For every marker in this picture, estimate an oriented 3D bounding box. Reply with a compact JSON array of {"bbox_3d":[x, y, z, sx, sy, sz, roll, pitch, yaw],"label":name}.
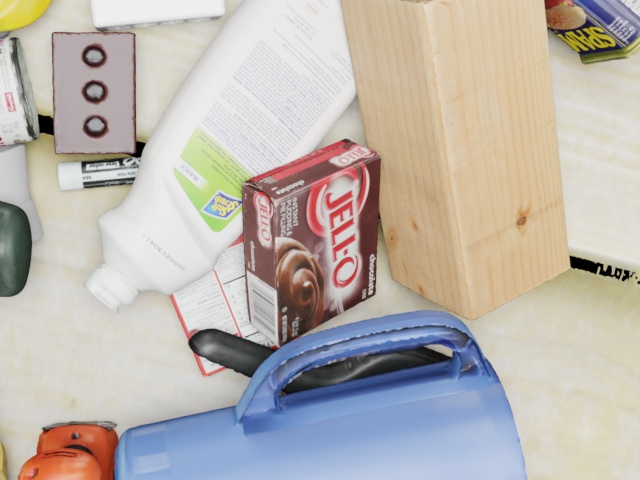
[{"bbox_3d":[-0.114,-0.048,0.717,0.121,0.020,0.020,-6,99,-8],"label":"marker"}]

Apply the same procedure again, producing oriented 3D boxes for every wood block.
[{"bbox_3d":[0.088,-0.068,0.674,0.090,0.090,0.206,-25,119,-24],"label":"wood block"}]

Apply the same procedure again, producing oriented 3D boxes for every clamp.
[{"bbox_3d":[0.012,0.128,0.747,0.209,0.036,0.164,-4,115,-15],"label":"clamp"}]

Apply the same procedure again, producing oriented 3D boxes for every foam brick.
[{"bbox_3d":[-0.145,-0.095,0.688,0.053,0.051,0.078,-1,98,-10],"label":"foam brick"}]

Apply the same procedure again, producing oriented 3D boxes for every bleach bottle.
[{"bbox_3d":[-0.065,-0.064,0.680,0.102,0.068,0.250,42,81,-15],"label":"bleach bottle"}]

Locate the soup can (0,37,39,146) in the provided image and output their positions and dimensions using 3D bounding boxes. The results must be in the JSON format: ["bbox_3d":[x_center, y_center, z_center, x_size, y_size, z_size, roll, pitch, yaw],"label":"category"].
[{"bbox_3d":[-0.233,-0.087,0.667,0.102,0.068,0.068,-11,99,-9],"label":"soup can"}]

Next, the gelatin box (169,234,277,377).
[{"bbox_3d":[-0.062,0.040,0.732,0.073,0.030,0.089,-22,103,-5],"label":"gelatin box"}]

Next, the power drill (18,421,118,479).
[{"bbox_3d":[-0.151,0.201,0.659,0.057,0.188,0.184,0,96,-11],"label":"power drill"}]

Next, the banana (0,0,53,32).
[{"bbox_3d":[-0.191,-0.216,0.661,0.037,0.069,0.198,-3,90,32],"label":"banana"}]

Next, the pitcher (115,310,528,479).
[{"bbox_3d":[-0.001,0.143,0.663,0.242,0.145,0.149,-8,67,-6],"label":"pitcher"}]

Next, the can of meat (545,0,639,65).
[{"bbox_3d":[0.166,-0.160,0.670,0.084,0.102,0.057,36,91,-10],"label":"can of meat"}]

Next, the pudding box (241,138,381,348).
[{"bbox_3d":[-0.005,0.001,0.687,0.089,0.039,0.113,-26,133,-34],"label":"pudding box"}]

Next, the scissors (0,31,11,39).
[{"bbox_3d":[-0.275,-0.201,0.670,0.096,0.016,0.201,-39,102,-3],"label":"scissors"}]
